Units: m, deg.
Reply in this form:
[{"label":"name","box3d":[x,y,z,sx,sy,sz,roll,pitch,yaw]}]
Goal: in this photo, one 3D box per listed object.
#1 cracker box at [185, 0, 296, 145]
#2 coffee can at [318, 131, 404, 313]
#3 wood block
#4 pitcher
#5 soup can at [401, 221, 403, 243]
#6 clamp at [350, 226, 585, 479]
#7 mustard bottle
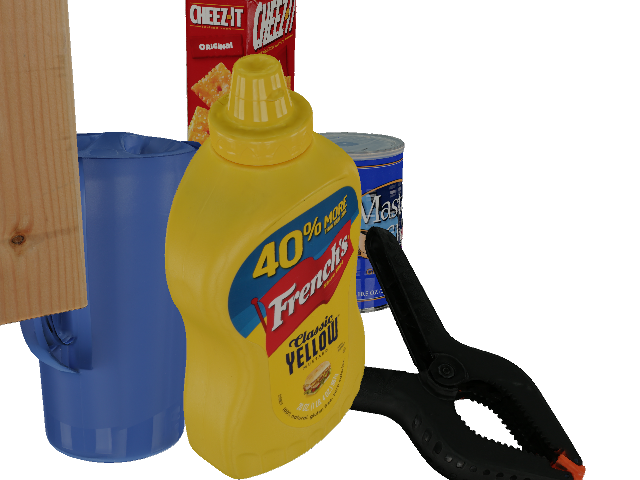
[{"label":"cracker box","box3d":[-0.075,-0.153,1.076,0.072,0.214,0.164,8,21,13]},{"label":"coffee can","box3d":[0.021,-0.018,0.937,0.103,0.140,0.103,0,15,0]},{"label":"wood block","box3d":[-0.193,-0.063,0.606,0.090,0.206,0.090,-11,27,-27]},{"label":"pitcher","box3d":[-0.163,0.042,0.807,0.149,0.243,0.145,-4,14,-22]},{"label":"soup can","box3d":[0.060,0.020,1.244,0.068,0.102,0.068,0,32,0]},{"label":"clamp","box3d":[0.062,0.093,0.656,0.210,0.036,0.164,41,50,17]},{"label":"mustard bottle","box3d":[-0.022,0.009,0.457,0.058,0.192,0.096,30,48,34]}]
